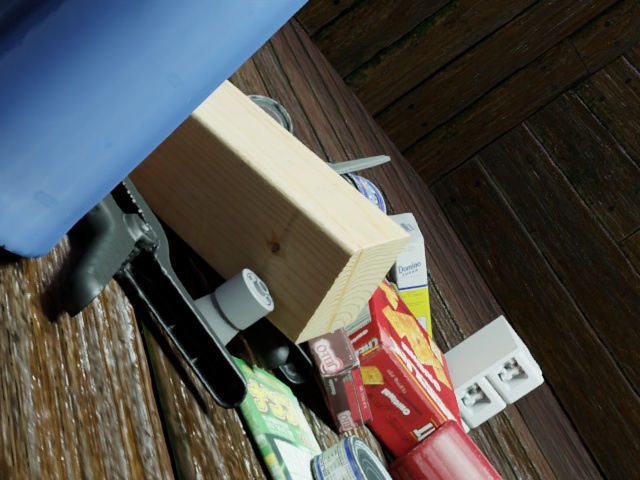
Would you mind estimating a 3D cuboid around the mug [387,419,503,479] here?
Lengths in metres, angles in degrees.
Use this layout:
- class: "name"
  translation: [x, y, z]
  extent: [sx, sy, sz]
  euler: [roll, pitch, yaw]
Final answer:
- class: "mug"
  translation: [0.113, 0.224, 0.991]
  extent: [0.081, 0.093, 0.117]
  euler: [52, -21, 11]

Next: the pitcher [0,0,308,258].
- class: "pitcher"
  translation: [-0.112, -0.115, 0.561]
  extent: [0.145, 0.243, 0.149]
  euler: [47, 7, -20]

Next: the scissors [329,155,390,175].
- class: "scissors"
  translation: [-0.018, -0.085, 1.214]
  extent: [0.096, 0.016, 0.201]
  euler: [40, 46, 25]

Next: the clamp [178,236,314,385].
- class: "clamp"
  translation: [-0.061, 0.047, 0.859]
  extent: [0.171, 0.039, 0.120]
  euler: [57, -5, 26]

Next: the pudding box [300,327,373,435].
- class: "pudding box"
  translation: [0.007, 0.099, 0.933]
  extent: [0.090, 0.039, 0.113]
  euler: [77, -7, -46]

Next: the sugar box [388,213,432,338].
- class: "sugar box"
  translation: [0.115, 0.063, 1.383]
  extent: [0.093, 0.048, 0.176]
  euler: [-103, -173, -65]

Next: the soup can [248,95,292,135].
- class: "soup can"
  translation: [-0.070, -0.090, 1.059]
  extent: [0.068, 0.068, 0.102]
  euler: [57, -21, 12]

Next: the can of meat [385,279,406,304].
- class: "can of meat"
  translation: [0.062, 0.076, 1.282]
  extent: [0.083, 0.057, 0.102]
  euler: [43, 15, -43]

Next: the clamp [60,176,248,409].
- class: "clamp"
  translation: [-0.129, 0.004, 0.685]
  extent: [0.164, 0.036, 0.210]
  euler: [41, 15, -54]

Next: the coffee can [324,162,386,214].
- class: "coffee can"
  translation: [0.018, -0.036, 1.308]
  extent: [0.103, 0.103, 0.140]
  euler: [57, 10, 10]

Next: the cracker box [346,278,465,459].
- class: "cracker box"
  translation: [0.079, 0.136, 1.124]
  extent: [0.164, 0.072, 0.213]
  euler: [51, 11, -18]

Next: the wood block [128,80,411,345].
- class: "wood block"
  translation: [-0.048, -0.028, 0.805]
  extent: [0.206, 0.091, 0.090]
  euler: [42, 26, 20]

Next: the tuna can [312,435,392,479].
- class: "tuna can"
  translation: [0.032, 0.186, 0.774]
  extent: [0.086, 0.034, 0.086]
  euler: [55, 8, -12]
